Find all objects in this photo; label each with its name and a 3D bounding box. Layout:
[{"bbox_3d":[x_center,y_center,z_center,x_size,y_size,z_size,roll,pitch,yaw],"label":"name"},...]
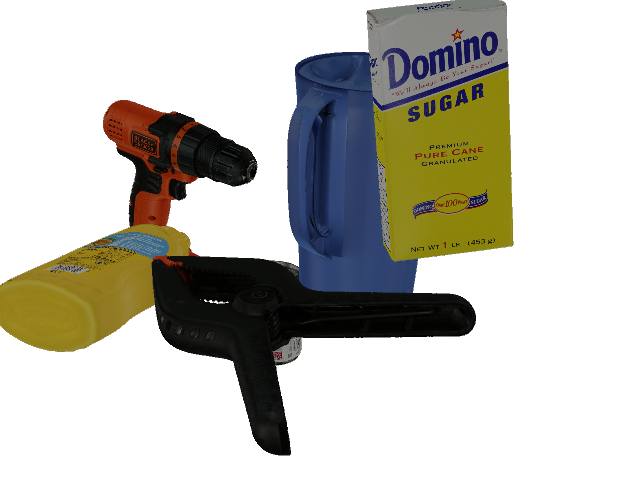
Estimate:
[{"bbox_3d":[-0.024,0.046,0.643,0.164,0.036,0.210,-22,30,-33],"label":"clamp"},{"bbox_3d":[0.086,-0.078,0.757,0.093,0.176,0.048,-8,22,-5],"label":"sugar box"},{"bbox_3d":[-0.146,-0.039,1.101,0.185,0.188,0.057,24,33,28],"label":"power drill"},{"bbox_3d":[-0.053,0.083,1.222,0.068,0.102,0.068,2,25,-1],"label":"soup can"},{"bbox_3d":[-0.164,0.028,0.862,0.096,0.058,0.191,4,19,26],"label":"mustard bottle"},{"bbox_3d":[0.032,-0.042,0.973,0.149,0.243,0.145,-2,24,-11],"label":"pitcher"}]
